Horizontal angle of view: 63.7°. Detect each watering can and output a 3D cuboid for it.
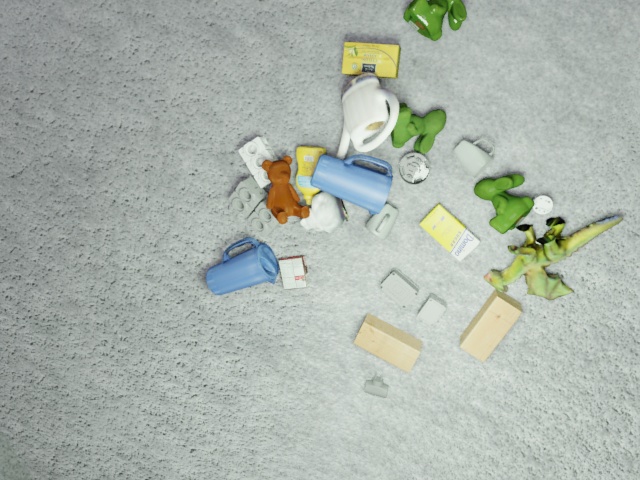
[{"bbox_3d":[0.115,-0.369,1.593,0.343,0.104,0.227,-30,65,51],"label":"watering can"}]

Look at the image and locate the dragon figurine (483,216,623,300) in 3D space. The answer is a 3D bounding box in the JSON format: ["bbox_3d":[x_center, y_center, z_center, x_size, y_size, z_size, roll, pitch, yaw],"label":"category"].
[{"bbox_3d":[0.701,0.070,1.556,0.409,0.125,0.239,-11,116,19],"label":"dragon figurine"}]

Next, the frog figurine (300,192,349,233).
[{"bbox_3d":[0.005,-0.085,1.693,0.159,0.125,0.135,-20,116,7],"label":"frog figurine"}]
